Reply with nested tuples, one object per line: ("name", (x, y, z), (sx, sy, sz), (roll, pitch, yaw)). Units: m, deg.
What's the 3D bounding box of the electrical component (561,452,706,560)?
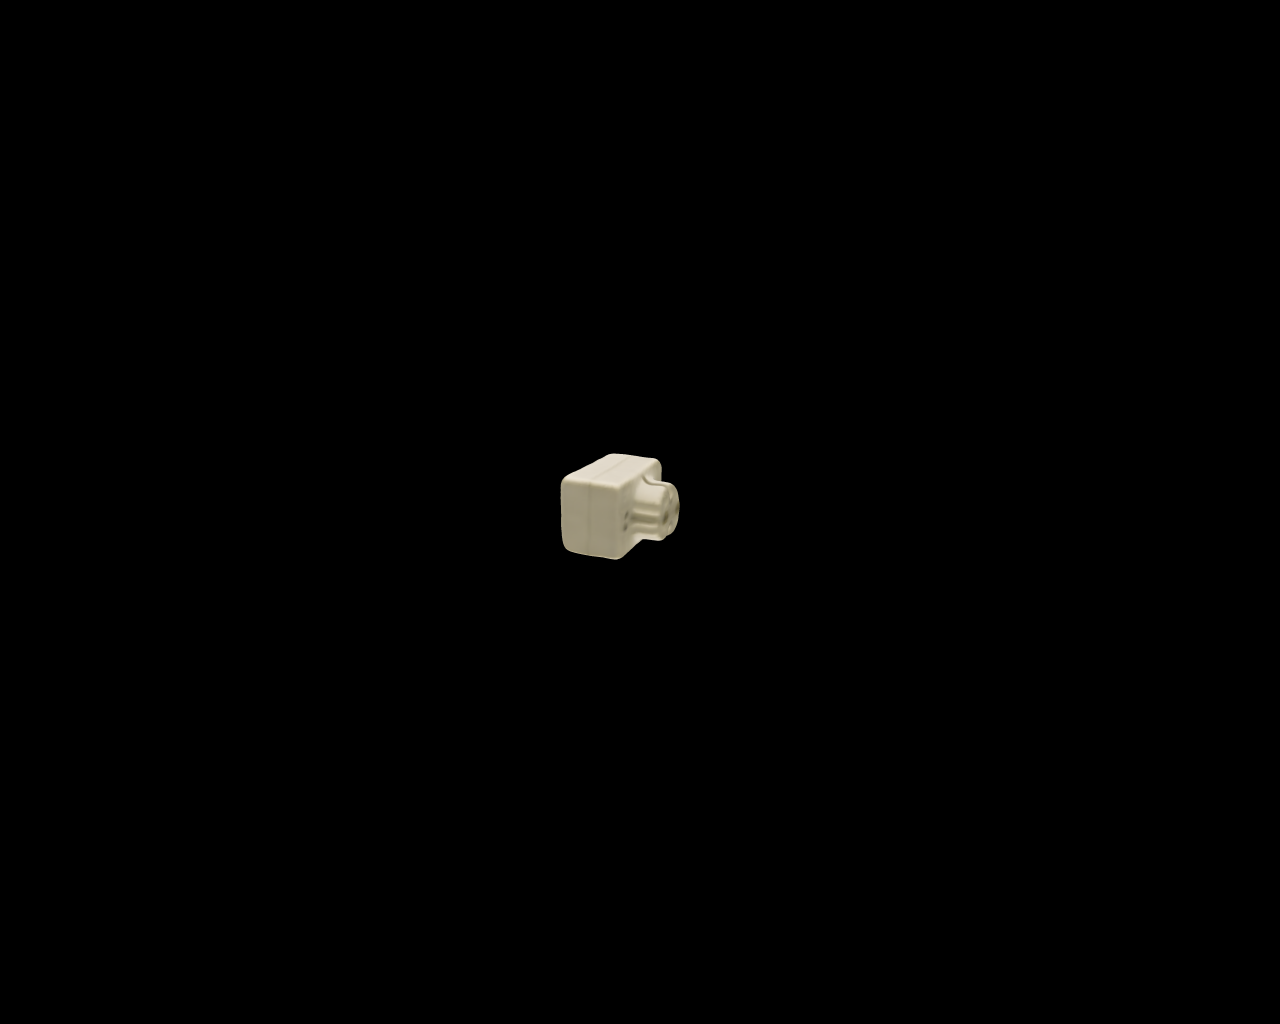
("electrical component", (0.001, -0.003, 0.650), (0.077, 0.047, 0.066), (8, 20, 22))
